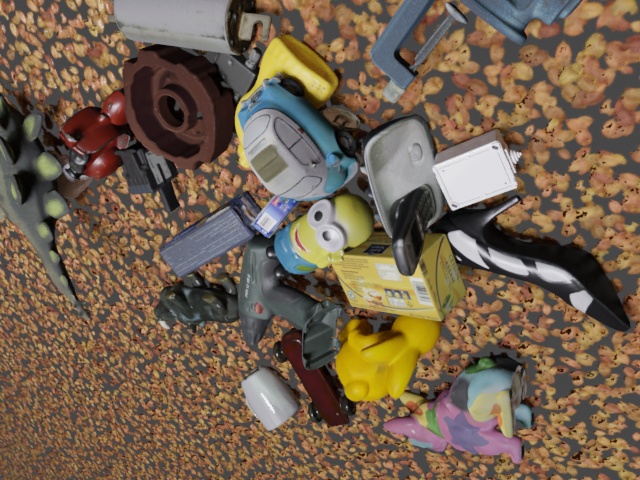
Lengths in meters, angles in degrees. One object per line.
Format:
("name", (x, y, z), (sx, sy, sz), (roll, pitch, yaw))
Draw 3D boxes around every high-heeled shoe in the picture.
("high-heeled shoe", (0.257, 0.049, 0.683), (0.248, 0.086, 0.145), (48, 131, -1))

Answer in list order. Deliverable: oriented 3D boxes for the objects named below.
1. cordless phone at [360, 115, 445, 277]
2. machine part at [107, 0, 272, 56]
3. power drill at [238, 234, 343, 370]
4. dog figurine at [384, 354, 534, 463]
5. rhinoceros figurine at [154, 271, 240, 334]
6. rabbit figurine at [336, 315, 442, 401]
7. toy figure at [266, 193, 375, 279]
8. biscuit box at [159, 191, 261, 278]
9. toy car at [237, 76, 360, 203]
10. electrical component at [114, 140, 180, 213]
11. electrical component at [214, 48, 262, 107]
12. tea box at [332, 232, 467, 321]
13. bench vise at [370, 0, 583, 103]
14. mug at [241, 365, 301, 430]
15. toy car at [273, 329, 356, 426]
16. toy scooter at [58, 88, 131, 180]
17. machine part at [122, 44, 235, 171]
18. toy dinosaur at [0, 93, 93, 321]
("cordless phone", (0.091, -0.053, 0.629), (0.089, 0.184, 0.146), (-9, 117, 20))
("machine part", (-0.172, -0.285, 0.683), (0.243, 0.079, 0.079), (13, 126, 20))
("power drill", (-0.057, 0.117, 0.860), (0.208, 0.086, 0.231), (35, 131, 45))
("dog figurine", (0.204, 0.258, 0.831), (0.219, 0.108, 0.191), (-4, 119, 32))
("rhinoceros figurine", (-0.226, 0.117, 0.984), (0.190, 0.073, 0.112), (-5, 128, 28))
("rabbit figurine", (0.104, 0.158, 0.803), (0.173, 0.162, 0.122), (-39, 86, 21))
("toy figure", (-0.003, -0.006, 0.724), (0.082, 0.089, 0.180), (49, 141, -5))
("biscuit box", (-0.179, -0.006, 0.881), (0.203, 0.059, 0.062), (-26, 108, 36))
("toy car", (-0.036, -0.107, 0.640), (0.109, 0.103, 0.161), (-30, 109, 36))
("electrical component", (-0.266, -0.102, 0.855), (0.048, 0.075, 0.119), (-1, 123, 27))
("electrical component", (-0.114, -0.228, 0.726), (0.063, 0.021, 0.094), (40, 132, -1))
("tea box", (0.102, 0.045, 0.732), (0.170, 0.068, 0.098), (5, 125, 50))
("bench vise", (0.122, -0.250, 0.529), (0.223, 0.129, 0.240), (38, 123, -2))
("mug", (-0.106, 0.300, 1.039), (0.109, 0.081, 0.107), (-33, 91, 45))
("toy car", (-0.006, 0.246, 0.962), (0.089, 0.053, 0.202), (-23, 105, 24))
("toy scooter", (-0.347, -0.149, 0.824), (0.075, 0.135, 0.184), (40, 131, -4))
("machine part", (-0.200, -0.187, 0.761), (0.180, 0.056, 0.179), (19, 132, 23))
("toy dinosaur", (-0.483, -0.084, 0.885), (0.199, 0.105, 0.471), (-14, 100, 55))
